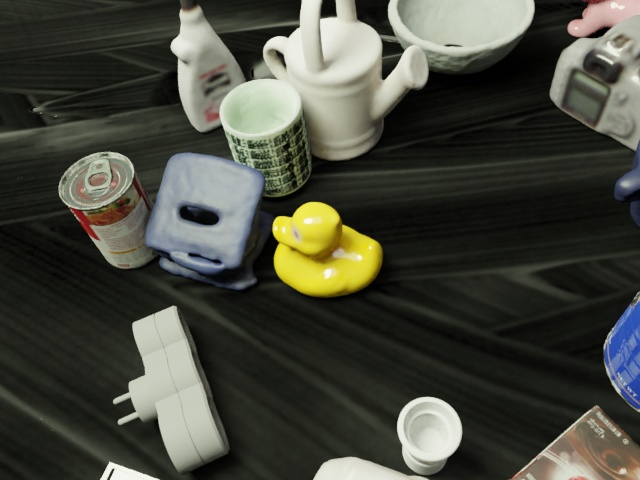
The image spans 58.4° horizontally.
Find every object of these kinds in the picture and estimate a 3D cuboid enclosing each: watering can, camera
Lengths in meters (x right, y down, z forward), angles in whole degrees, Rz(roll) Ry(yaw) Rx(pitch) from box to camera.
[{"bbox_3d":[0.022,-0.182,0.582,0.172,0.194,0.101,0,55,7],"label":"watering can"},{"bbox_3d":[0.345,-0.182,0.605,0.137,0.101,0.142,-35,59,-18],"label":"camera"}]

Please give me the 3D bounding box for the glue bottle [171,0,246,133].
[{"bbox_3d":[-0.127,-0.200,0.624,0.078,0.173,0.037,-36,59,-18],"label":"glue bottle"}]

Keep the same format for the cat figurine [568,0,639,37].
[{"bbox_3d":[0.346,-0.296,0.675,0.127,0.118,0.067,36,66,27],"label":"cat figurine"}]

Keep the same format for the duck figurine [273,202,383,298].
[{"bbox_3d":[0.005,0.002,0.521,0.104,0.086,0.077,6,56,10],"label":"duck figurine"}]

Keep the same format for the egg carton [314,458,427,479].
[{"bbox_3d":[0.054,0.212,0.377,0.150,0.069,0.107,15,58,16],"label":"egg carton"}]

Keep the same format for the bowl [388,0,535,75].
[{"bbox_3d":[0.166,-0.252,0.689,0.167,0.075,0.167,-3,55,4],"label":"bowl"}]

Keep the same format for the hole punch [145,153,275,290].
[{"bbox_3d":[-0.104,-0.018,0.543,0.108,0.091,0.101,13,57,15],"label":"hole punch"}]

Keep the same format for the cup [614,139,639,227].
[{"bbox_3d":[0.308,-0.041,0.513,0.118,0.095,0.091,-20,55,-8],"label":"cup"}]
